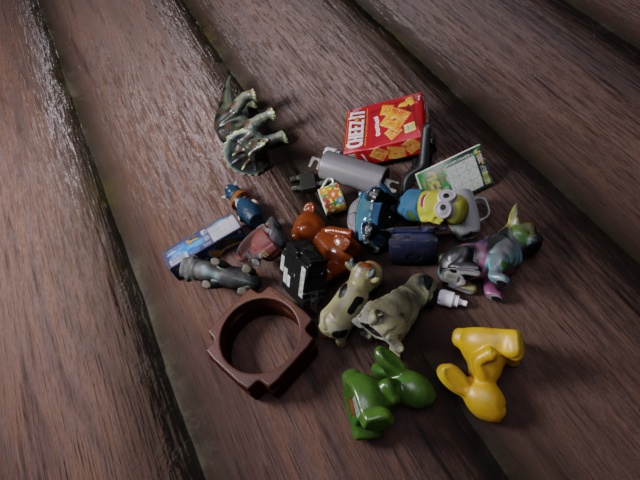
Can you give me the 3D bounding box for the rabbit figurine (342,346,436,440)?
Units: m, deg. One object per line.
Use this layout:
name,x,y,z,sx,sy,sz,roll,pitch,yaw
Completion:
rabbit figurine,0.135,0.296,1.045,0.170,0.121,0.159,-7,47,-15

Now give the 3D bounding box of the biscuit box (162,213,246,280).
biscuit box,-0.284,0.016,1.324,0.203,0.062,0.059,-31,57,-10

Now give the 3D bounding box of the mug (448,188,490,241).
mug,0.341,-0.056,1.248,0.110,0.080,0.107,-8,65,-7

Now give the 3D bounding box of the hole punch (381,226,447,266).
hole punch,0.209,0.011,1.196,0.142,0.115,0.092,2,87,11

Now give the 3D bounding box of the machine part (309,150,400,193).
machine part,0.085,-0.170,1.362,0.243,0.079,0.079,20,63,19

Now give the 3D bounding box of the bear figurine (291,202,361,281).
bear figurine,-0.001,-0.003,1.244,0.196,0.132,0.120,39,105,23

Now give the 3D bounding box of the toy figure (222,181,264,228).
toy figure,-0.200,-0.091,1.384,0.064,0.057,0.155,-30,51,-15

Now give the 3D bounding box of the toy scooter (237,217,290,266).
toy scooter,-0.142,0.016,1.268,0.135,0.075,0.184,-41,18,2

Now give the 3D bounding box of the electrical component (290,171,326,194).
electrical component,-0.032,-0.153,1.413,0.094,0.021,0.063,-11,55,4

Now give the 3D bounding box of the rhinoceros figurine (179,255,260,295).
rhinoceros figurine,-0.234,0.077,1.249,0.190,0.112,0.073,11,89,3

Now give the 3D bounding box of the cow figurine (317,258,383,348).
cow figurine,0.066,0.122,1.147,0.086,0.127,0.195,30,69,23

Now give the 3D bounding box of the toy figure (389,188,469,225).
toy figure,0.248,-0.077,1.213,0.180,0.089,0.082,5,96,47

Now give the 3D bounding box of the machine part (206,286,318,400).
machine part,-0.120,0.217,1.144,0.202,0.087,0.201,33,68,29

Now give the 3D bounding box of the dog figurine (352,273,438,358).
dog figurine,0.167,0.126,1.103,0.121,0.172,0.190,33,75,16

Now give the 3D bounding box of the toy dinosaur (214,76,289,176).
toy dinosaur,-0.229,-0.319,1.513,0.192,0.131,0.405,-33,51,-12

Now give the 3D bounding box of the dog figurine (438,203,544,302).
dog figurine,0.376,0.016,1.174,0.192,0.108,0.219,16,57,24

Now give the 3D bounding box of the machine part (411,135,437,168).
machine part,0.262,-0.220,1.393,0.084,0.039,0.139,6,56,5

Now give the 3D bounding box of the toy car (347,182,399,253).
toy car,0.118,-0.051,1.278,0.103,0.109,0.161,0,65,39

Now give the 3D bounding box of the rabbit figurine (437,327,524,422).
rabbit figurine,0.308,0.255,1.022,0.162,0.122,0.173,2,76,4

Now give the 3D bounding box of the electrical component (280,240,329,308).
electrical component,-0.038,0.067,1.170,0.058,0.114,0.134,-3,26,-30
